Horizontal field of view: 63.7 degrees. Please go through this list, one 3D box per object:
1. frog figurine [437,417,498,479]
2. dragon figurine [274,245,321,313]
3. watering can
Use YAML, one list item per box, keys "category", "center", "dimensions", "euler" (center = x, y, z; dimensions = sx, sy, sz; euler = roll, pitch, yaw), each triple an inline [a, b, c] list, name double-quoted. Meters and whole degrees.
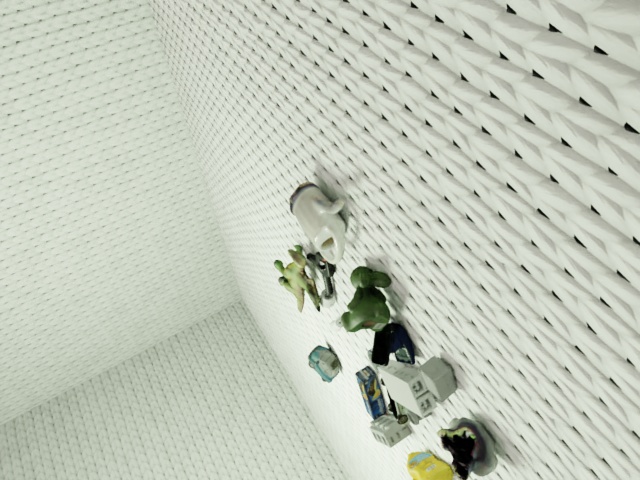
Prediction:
- category: "frog figurine"
  center: [0.359, 0.487, 1.215]
  dimensions: [0.139, 0.122, 0.158]
  euler: [38, -173, 38]
- category: "dragon figurine"
  center: [-0.064, 0.176, 1.881]
  dimensions: [0.247, 0.123, 0.401]
  euler: [-129, 20, -53]
- category: "watering can"
  center: [0.004, -0.070, 1.393]
  dimensions: [0.228, 0.105, 0.340]
  euler: [56, 162, 26]
